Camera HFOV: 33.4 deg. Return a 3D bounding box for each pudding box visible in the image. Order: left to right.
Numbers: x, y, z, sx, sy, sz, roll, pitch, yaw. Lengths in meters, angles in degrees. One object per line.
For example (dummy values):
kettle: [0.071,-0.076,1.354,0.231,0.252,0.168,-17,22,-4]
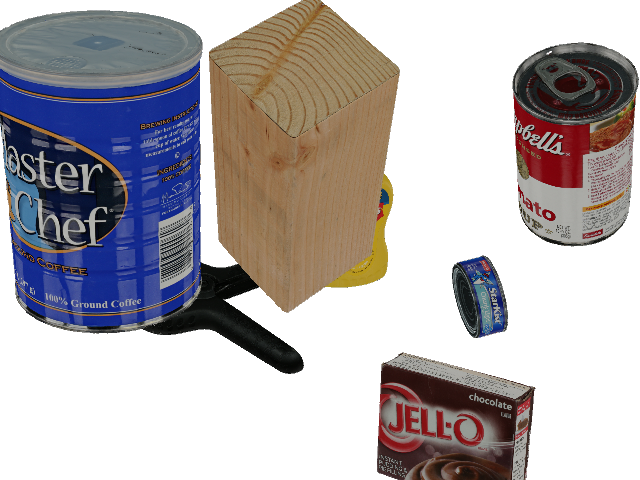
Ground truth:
pudding box: [0.098,0.140,0.789,0.114,0.090,0.039,10,19,30]

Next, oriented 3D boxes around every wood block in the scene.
wood block: [-0.016,-0.053,0.749,0.090,0.090,0.206,-33,-27,-23]

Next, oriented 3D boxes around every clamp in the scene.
clamp: [-0.103,0.059,0.979,0.210,0.036,0.164,0,37,-2]

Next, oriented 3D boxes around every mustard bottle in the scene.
mustard bottle: [0.041,-0.038,1.305,0.096,0.192,0.058,-7,30,-19]

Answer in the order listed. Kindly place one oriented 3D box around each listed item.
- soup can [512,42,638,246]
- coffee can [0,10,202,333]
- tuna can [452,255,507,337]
soup can: [0.148,-0.054,0.624,0.068,0.068,0.102,0,-42,13]
coffee can: [-0.113,-0.038,0.557,0.103,0.140,0.103,2,28,-1]
tuna can: [0.171,0.061,1.154,0.033,0.086,0.086,-14,2,-7]
